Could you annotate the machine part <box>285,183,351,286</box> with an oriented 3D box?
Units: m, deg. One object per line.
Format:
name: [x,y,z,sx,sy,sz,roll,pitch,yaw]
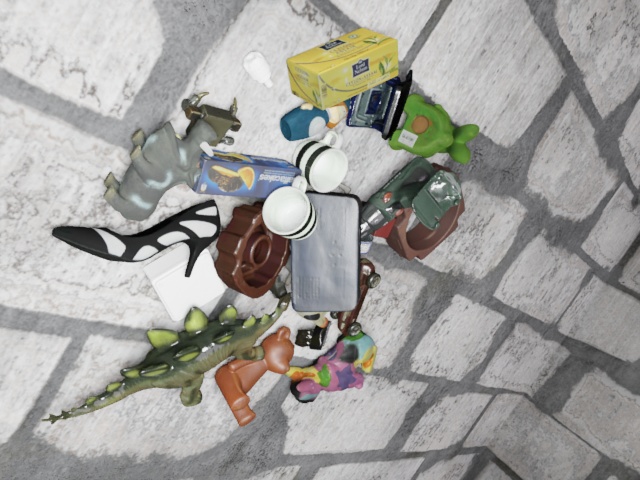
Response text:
machine part: [-0.002,-0.003,1.099,0.079,0.079,0.243,16,107,-47]

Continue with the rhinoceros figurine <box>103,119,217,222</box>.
rhinoceros figurine: [-0.233,-0.105,0.792,0.190,0.073,0.112,-46,121,7]

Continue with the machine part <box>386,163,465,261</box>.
machine part: [0.237,-0.067,1.262,0.201,0.087,0.200,-40,137,-10]

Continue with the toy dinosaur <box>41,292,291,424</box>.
toy dinosaur: [-0.251,0.217,0.984,0.471,0.105,0.198,-31,149,-15]

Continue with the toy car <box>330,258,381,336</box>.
toy car: [0.077,0.135,1.263,0.053,0.089,0.202,-1,120,-42]

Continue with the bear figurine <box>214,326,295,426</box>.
bear figurine: [-0.123,0.288,1.168,0.196,0.132,0.120,-25,142,-19]

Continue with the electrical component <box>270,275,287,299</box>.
electrical component: [-0.090,0.094,1.101,0.021,0.063,0.093,-32,137,-21]

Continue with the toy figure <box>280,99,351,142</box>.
toy figure: [0.000,-0.222,0.963,0.154,0.058,0.064,-29,173,-25]

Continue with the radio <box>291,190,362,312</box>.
radio: [0.013,0.021,1.025,0.073,0.131,0.229,-46,137,-77]

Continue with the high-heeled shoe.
high-heeled shoe: [-0.277,-0.029,0.855,0.248,0.086,0.145,20,75,-33]

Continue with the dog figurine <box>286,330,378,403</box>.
dog figurine: [0.019,0.313,1.328,0.219,0.109,0.191,2,118,-40]

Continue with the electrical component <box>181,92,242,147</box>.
electrical component: [-0.170,-0.189,0.845,0.102,0.045,0.078,1,146,-39]

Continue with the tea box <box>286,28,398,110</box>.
tea box: [0.040,-0.293,0.913,0.170,0.098,0.068,-32,136,-23]

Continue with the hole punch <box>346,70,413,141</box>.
hole punch: [0.115,-0.260,1.027,0.116,0.092,0.142,-40,146,-61]

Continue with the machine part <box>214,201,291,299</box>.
machine part: [-0.120,0.017,0.989,0.179,0.056,0.179,-36,135,-48]

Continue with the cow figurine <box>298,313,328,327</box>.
cow figurine: [0.015,0.090,1.183,0.195,0.086,0.127,-52,145,2]

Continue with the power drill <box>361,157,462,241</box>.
power drill: [0.163,-0.066,1.036,0.232,0.207,0.086,-46,104,-12]

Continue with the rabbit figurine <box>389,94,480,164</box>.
rabbit figurine: [0.253,-0.227,1.131,0.170,0.159,0.121,-4,112,-58]

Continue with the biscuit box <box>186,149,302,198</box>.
biscuit box: [-0.129,-0.111,0.921,0.202,0.059,0.062,-1,119,-42]

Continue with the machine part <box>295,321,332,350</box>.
machine part: [-0.013,0.224,1.260,0.084,0.039,0.138,-65,156,4]
